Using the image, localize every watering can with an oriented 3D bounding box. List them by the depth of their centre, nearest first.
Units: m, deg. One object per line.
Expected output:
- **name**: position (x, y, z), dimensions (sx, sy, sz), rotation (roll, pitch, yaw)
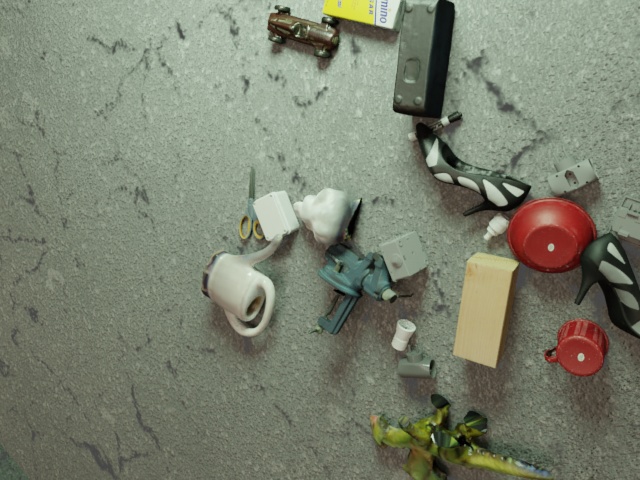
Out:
- **watering can**: position (-0.203, 0.096, 1.366), dimensions (0.226, 0.105, 0.341), rotation (28, 119, 24)

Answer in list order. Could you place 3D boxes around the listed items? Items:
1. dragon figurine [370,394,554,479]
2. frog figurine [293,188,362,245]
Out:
- **dragon figurine**: position (0.290, 0.500, 1.176), dimensions (0.413, 0.124, 0.237), rotation (24, 129, 27)
- **frog figurine**: position (0.004, -0.061, 1.214), dimensions (0.160, 0.125, 0.134), rotation (18, 129, 15)
